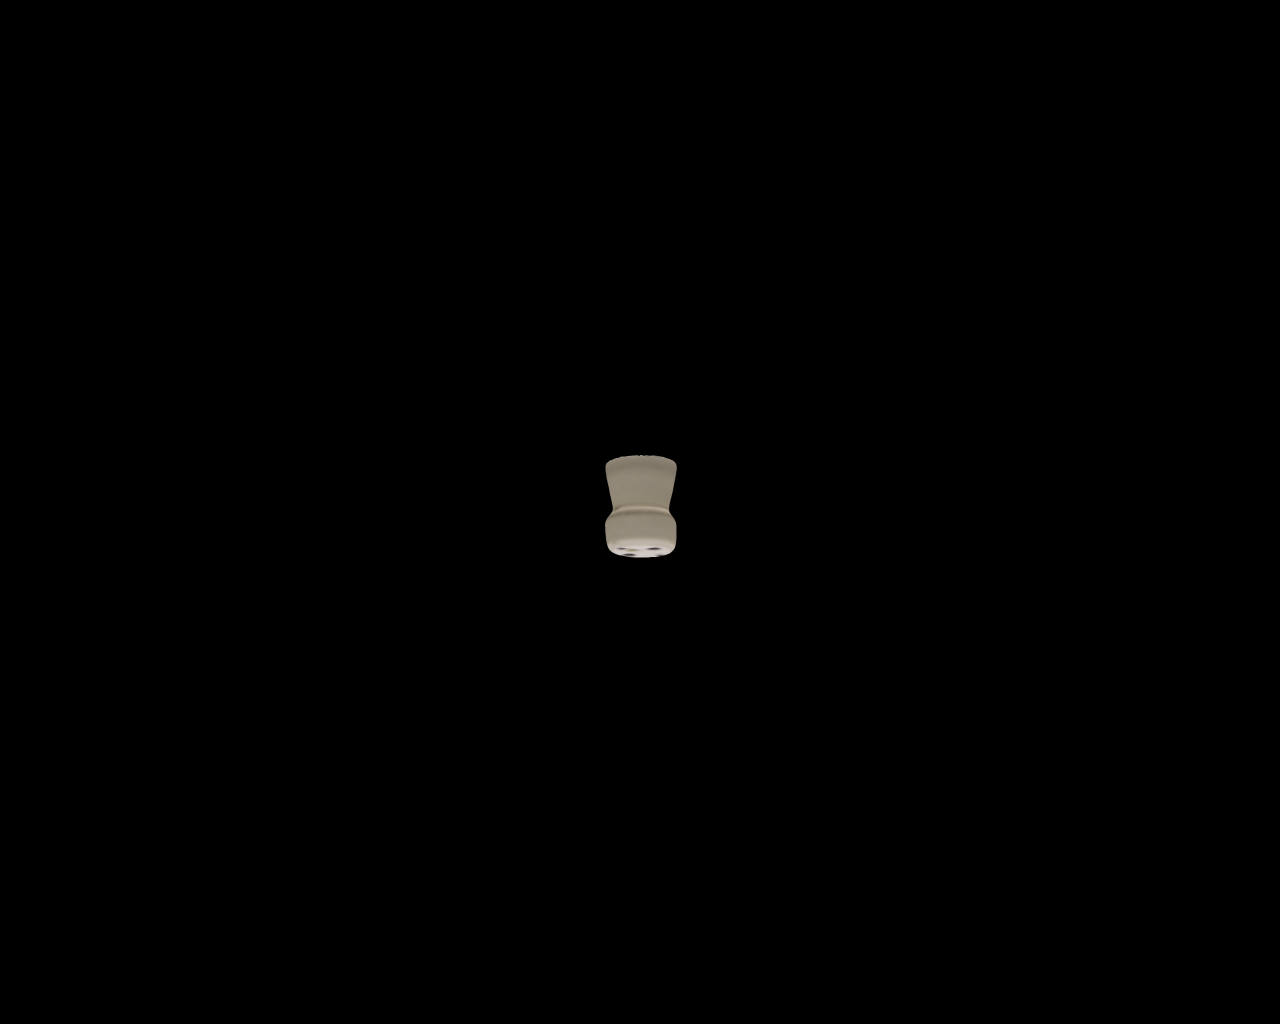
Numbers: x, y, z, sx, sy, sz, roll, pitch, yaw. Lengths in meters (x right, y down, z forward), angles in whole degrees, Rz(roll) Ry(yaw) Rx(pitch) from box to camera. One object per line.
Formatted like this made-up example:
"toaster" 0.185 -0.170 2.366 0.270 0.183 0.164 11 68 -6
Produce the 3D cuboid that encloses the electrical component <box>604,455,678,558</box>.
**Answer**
"electrical component" 0.001 -0.003 0.650 0.045 0.055 0.045 0 -13 0
